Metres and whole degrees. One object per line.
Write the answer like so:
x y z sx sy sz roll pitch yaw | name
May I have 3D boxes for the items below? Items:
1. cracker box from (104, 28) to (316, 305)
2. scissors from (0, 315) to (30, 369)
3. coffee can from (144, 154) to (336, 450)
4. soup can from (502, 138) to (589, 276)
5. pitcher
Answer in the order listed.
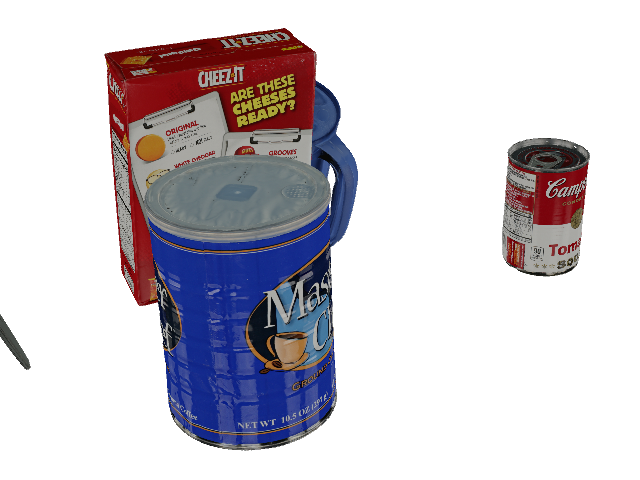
-0.093 -0.063 0.916 0.164 0.214 0.072 -13 35 -22 | cracker box
-0.344 0.031 1.073 0.016 0.201 0.096 -26 27 22 | scissors
-0.043 0.034 0.618 0.103 0.140 0.103 -2 27 1 | coffee can
0.193 -0.029 0.921 0.068 0.102 0.068 -1 27 0 | soup can
-0.047 -0.047 1.159 0.145 0.243 0.149 -1 43 -8 | pitcher
